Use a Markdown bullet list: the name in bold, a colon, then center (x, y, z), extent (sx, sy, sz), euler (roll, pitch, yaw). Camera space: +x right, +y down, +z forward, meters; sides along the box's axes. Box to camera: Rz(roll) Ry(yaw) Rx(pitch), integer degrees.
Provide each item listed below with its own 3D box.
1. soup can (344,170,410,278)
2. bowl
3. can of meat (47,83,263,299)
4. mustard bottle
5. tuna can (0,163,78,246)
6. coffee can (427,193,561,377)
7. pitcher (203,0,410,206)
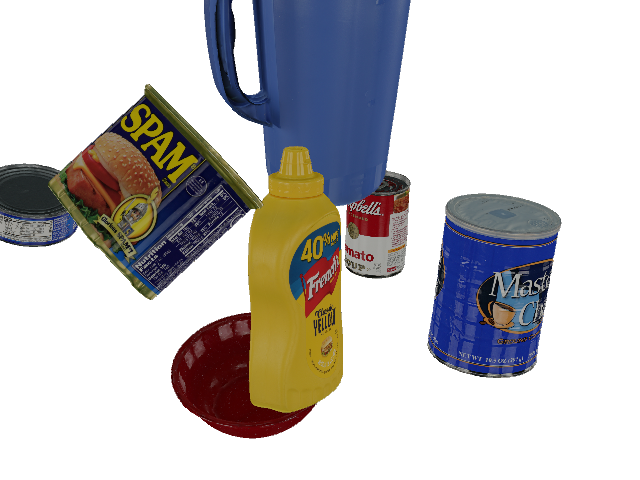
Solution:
- **soup can**: center (0.061, -0.018, 1.165), extent (0.068, 0.102, 0.068), euler (2, 25, -1)
- **bowl**: center (-0.064, 0.143, 1.057), extent (0.162, 0.055, 0.162), euler (-2, 37, 2)
- **can of meat**: center (-0.097, -0.028, 0.611), extent (0.102, 0.084, 0.057), euler (45, -3, 38)
- **mustard bottle**: center (-0.018, 0.025, 0.802), extent (0.058, 0.192, 0.096), euler (8, 18, 30)
- **tuna can**: center (-0.250, -0.031, 0.921), extent (0.086, 0.034, 0.086), euler (10, 32, -6)
- **coffee can**: center (0.157, 0.039, 0.974), extent (0.103, 0.140, 0.103), euler (4, 21, -2)
- **pitcher**: center (-0.002, -0.147, 0.881), extent (0.149, 0.243, 0.145), euler (12, 42, 11)
